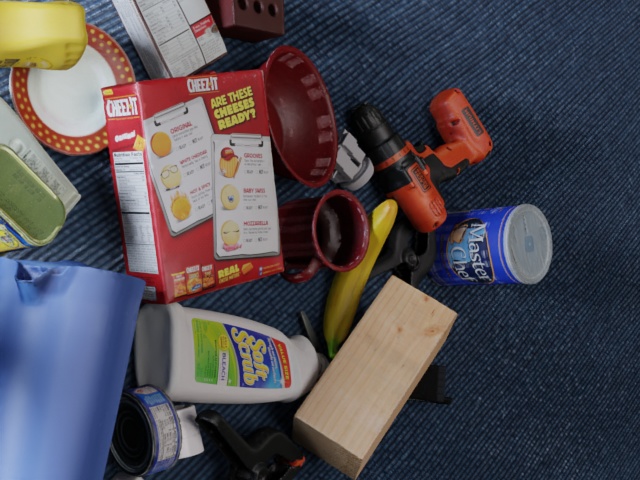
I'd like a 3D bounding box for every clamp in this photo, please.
[{"bbox_3d":[-0.078,0.238,1.119,0.209,0.036,0.164,-13,111,-60],"label":"clamp"},{"bbox_3d":[0.110,0.039,1.360,0.120,0.039,0.171,54,54,-23],"label":"clamp"}]

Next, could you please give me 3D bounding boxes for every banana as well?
[{"bbox_3d":[0.044,0.043,1.258,0.037,0.070,0.198,18,93,-27],"label":"banana"}]

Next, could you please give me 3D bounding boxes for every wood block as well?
[{"bbox_3d":[0.061,0.156,1.218,0.206,0.090,0.091,-54,167,-24],"label":"wood block"}]

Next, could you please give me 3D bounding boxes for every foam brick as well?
[{"bbox_3d":[-0.085,-0.252,1.178,0.078,0.051,0.053,0,87,-45],"label":"foam brick"}]

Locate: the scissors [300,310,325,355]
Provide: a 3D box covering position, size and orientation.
[{"bbox_3d":[0.028,0.169,1.285,0.096,0.016,0.202,-19,100,-46],"label":"scissors"}]

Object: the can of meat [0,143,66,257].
[{"bbox_3d":[-0.283,-0.034,0.934,0.102,0.084,0.057,49,53,-29],"label":"can of meat"}]

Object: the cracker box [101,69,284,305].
[{"bbox_3d":[-0.125,-0.056,1.071,0.163,0.072,0.214,-15,102,-45],"label":"cracker box"}]

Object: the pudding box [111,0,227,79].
[{"bbox_3d":[-0.156,-0.225,1.113,0.089,0.039,0.113,-40,112,-39],"label":"pudding box"}]

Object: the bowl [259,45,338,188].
[{"bbox_3d":[-0.041,-0.132,1.193,0.162,0.055,0.162,32,53,-54],"label":"bowl"}]

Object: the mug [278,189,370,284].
[{"bbox_3d":[-0.008,0.001,1.214,0.093,0.082,0.117,46,56,-33],"label":"mug"}]

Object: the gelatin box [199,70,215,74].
[{"bbox_3d":[-0.128,-0.127,1.139,0.073,0.030,0.089,-39,115,-38],"label":"gelatin box"}]

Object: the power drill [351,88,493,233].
[{"bbox_3d":[0.133,-0.124,1.378,0.187,0.057,0.184,-41,104,-40],"label":"power drill"}]

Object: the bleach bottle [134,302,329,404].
[{"bbox_3d":[-0.082,0.124,1.146,0.250,0.068,0.102,10,74,-48],"label":"bleach bottle"}]

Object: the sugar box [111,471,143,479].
[{"bbox_3d":[-0.215,0.312,1.007,0.176,0.048,0.093,-44,117,-37],"label":"sugar box"}]

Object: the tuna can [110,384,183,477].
[{"bbox_3d":[-0.172,0.185,1.031,0.033,0.086,0.086,-9,93,-44],"label":"tuna can"}]

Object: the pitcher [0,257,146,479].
[{"bbox_3d":[-0.235,0.141,0.953,0.149,0.145,0.243,13,81,-32],"label":"pitcher"}]

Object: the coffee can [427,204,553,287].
[{"bbox_3d":[0.217,0.009,1.400,0.102,0.141,0.103,4,84,-45],"label":"coffee can"}]

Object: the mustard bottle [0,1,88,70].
[{"bbox_3d":[-0.303,-0.175,0.912,0.191,0.096,0.058,-5,90,-31],"label":"mustard bottle"}]
